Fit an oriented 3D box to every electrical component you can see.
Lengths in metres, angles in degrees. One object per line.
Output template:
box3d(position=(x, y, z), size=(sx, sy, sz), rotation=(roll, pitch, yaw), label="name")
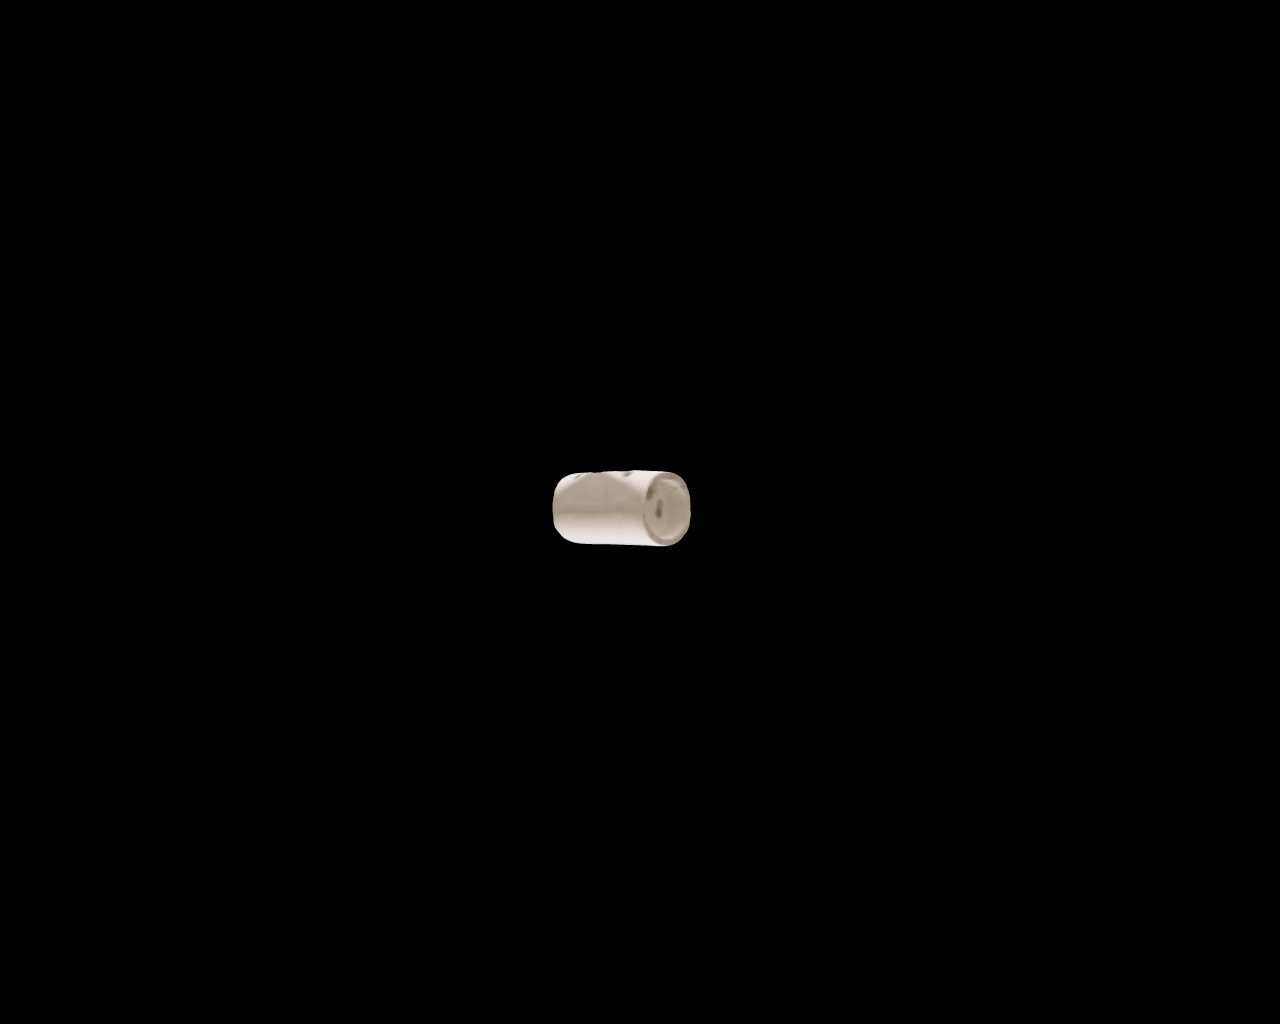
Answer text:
box3d(position=(0.001, -0.003, 0.650), size=(0.077, 0.044, 0.079), rotation=(0, 0, 44), label="electrical component")
